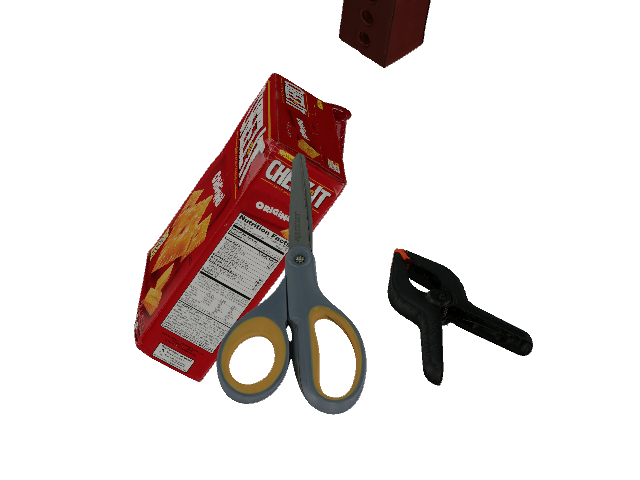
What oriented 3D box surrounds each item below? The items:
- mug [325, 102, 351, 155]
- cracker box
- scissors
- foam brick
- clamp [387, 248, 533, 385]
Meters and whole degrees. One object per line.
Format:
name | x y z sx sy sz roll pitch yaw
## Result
mug | -0.006 -0.125 1.331 0.093 0.081 0.117 15 24 23
cracker box | -0.071 -0.015 0.885 0.072 0.214 0.164 29 22 -18
scissors | -0.030 0.025 0.663 0.096 0.202 0.016 -14 -39 -9
foam brick | 0.053 -0.188 0.851 0.053 0.078 0.051 37 57 23
clamp | 0.129 0.069 1.062 0.120 0.039 0.171 -3 44 -24
